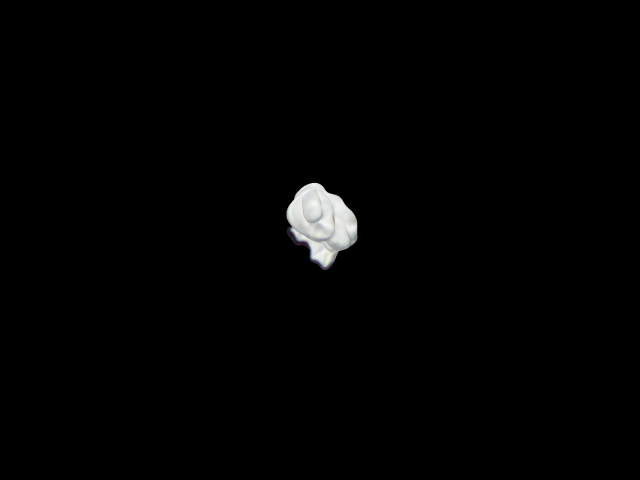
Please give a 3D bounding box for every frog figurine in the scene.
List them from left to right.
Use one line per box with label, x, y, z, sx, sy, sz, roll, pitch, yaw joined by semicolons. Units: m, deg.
frog figurine;0.003;-0.043;0.850;0.123;0.140;0.156;-16;-34;-11
